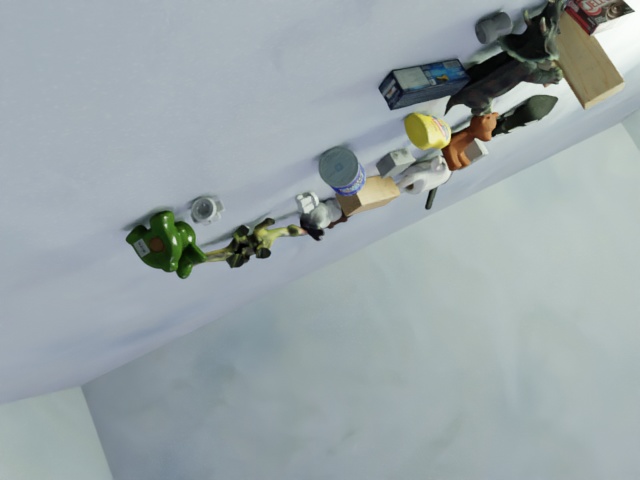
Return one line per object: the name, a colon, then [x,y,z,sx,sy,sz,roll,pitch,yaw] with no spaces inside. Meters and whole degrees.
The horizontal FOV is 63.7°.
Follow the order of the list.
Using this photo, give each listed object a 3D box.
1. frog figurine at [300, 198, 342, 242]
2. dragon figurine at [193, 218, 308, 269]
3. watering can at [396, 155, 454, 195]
frog figurine: [0.005,-0.088,1.747,0.162,0.123,0.134,-63,159,-24]
dragon figurine: [-0.239,0.022,1.661,0.411,0.122,0.242,-16,177,-3]
watering can: [0.388,-0.238,1.820,0.226,0.104,0.343,-22,175,-27]
